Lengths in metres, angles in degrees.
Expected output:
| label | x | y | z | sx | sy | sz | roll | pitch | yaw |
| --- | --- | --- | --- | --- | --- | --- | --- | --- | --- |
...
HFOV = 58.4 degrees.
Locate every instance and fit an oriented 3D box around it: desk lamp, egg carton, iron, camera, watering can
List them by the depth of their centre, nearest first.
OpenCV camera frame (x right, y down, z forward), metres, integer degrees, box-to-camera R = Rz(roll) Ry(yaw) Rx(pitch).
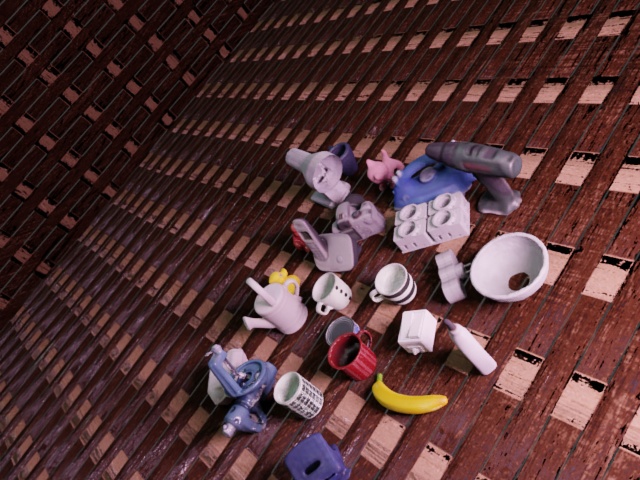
| label | x | y | z | sx | sy | sz | roll | pitch | yaw |
| --- | --- | --- | --- | --- | --- | --- | --- | --- | --- |
| iron | 0.280 | -0.168 | 1.516 | 0.257 | 0.142 | 0.118 | -24 | 41 | 26 |
| watering can | -0.132 | 0.172 | 1.538 | 0.100 | 0.195 | 0.173 | 4 | 58 | 46 |
| egg carton | -0.249 | 0.373 | 1.563 | 0.107 | 0.070 | 0.150 | -29 | 39 | 21 |
| camera | 0.103 | -0.078 | 1.633 | 0.143 | 0.101 | 0.137 | -21 | 43 | 29 |
| desk lamp | -0.002 | -0.192 | 1.751 | 0.118 | 0.214 | 0.202 | -53 | 37 | -10 |

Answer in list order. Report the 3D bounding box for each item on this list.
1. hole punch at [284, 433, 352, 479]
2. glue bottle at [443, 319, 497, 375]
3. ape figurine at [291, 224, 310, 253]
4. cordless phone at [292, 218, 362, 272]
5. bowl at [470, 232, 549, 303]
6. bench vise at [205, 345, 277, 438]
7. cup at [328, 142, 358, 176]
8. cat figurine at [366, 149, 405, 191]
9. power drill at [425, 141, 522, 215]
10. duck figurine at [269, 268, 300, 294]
| label | x | y | z | sx | sy | sz | roll | pitch | yaw |
| --- | --- | --- | --- | --- | --- | --- | --- | --- | --- |
| hole punch | -0.006 | 0.478 | 1.207 | 0.108 | 0.091 | 0.101 | -40 | 36 | 6 |
| glue bottle | 0.285 | 0.200 | 1.127 | 0.037 | 0.174 | 0.078 | -42 | 36 | 4 |
| ape figurine | -0.057 | -0.017 | 1.737 | 0.078 | 0.092 | 0.076 | -38 | 37 | 9 |
| cordless phone | 0.014 | 0.006 | 1.566 | 0.147 | 0.186 | 0.094 | -5 | 51 | 41 |
| bowl | 0.410 | 0.070 | 1.215 | 0.167 | 0.075 | 0.167 | -26 | 40 | 24 |
| bench vise | -0.197 | 0.362 | 1.395 | 0.121 | 0.220 | 0.207 | -25 | 41 | 25 |
| cup | 0.072 | -0.256 | 1.841 | 0.092 | 0.095 | 0.117 | -45 | 36 | 0 |
| cat figurine | 0.180 | -0.206 | 1.669 | 0.067 | 0.118 | 0.128 | -7 | 51 | 40 |
| power drill | 0.378 | -0.151 | 1.348 | 0.228 | 0.209 | 0.076 | 10 | 63 | 48 |
| duck figurine | -0.115 | 0.131 | 1.654 | 0.077 | 0.086 | 0.105 | 10 | 63 | 48 |
